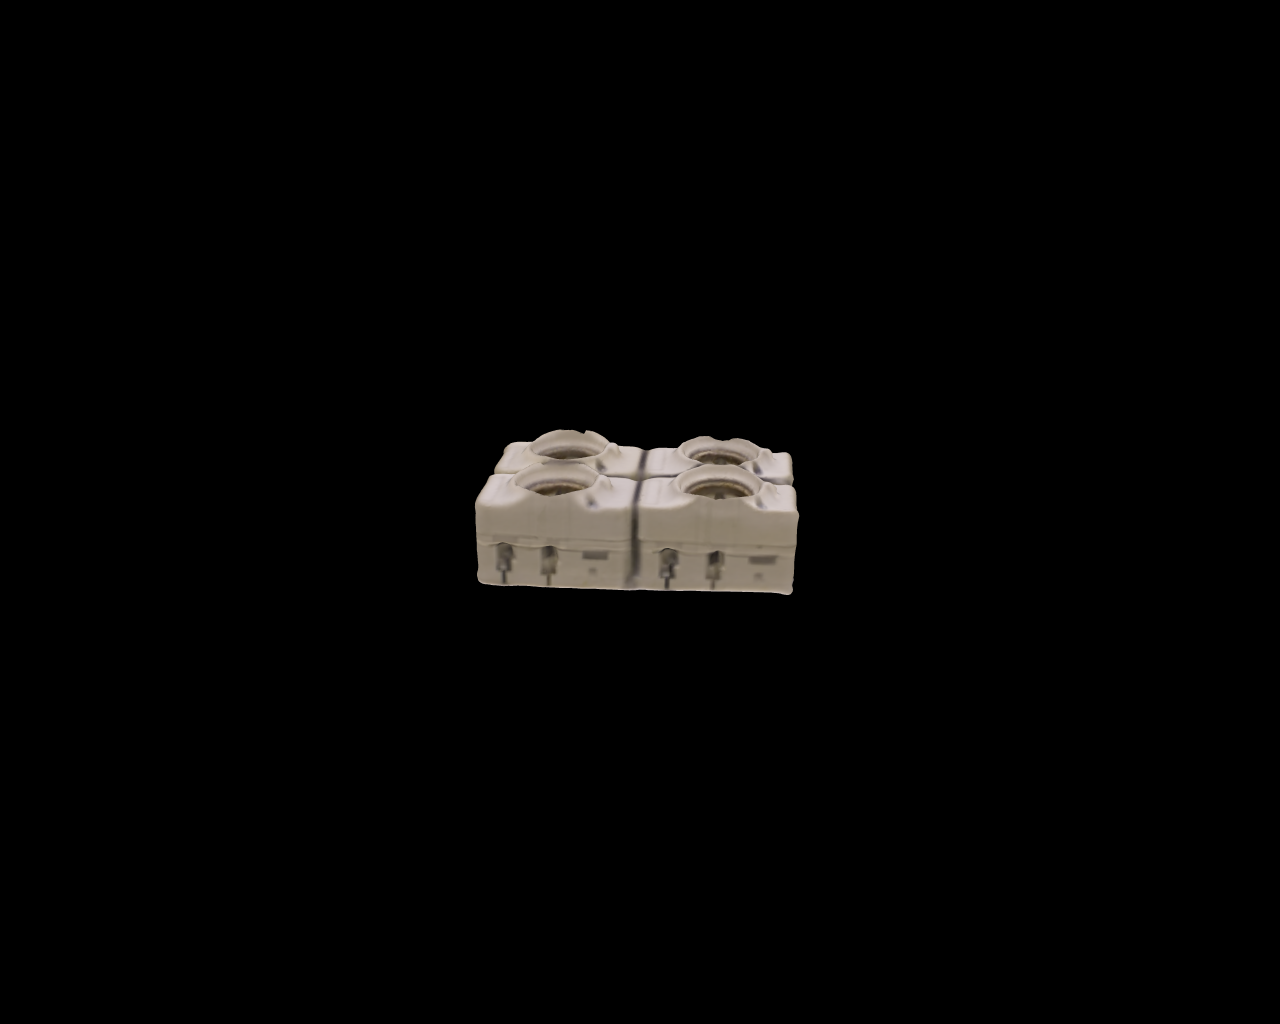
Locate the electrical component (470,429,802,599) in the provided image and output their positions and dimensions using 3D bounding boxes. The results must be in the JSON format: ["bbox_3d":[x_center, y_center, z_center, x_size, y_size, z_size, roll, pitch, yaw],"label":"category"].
[{"bbox_3d":[0.001,-0.003,0.650,0.186,0.060,0.105,2,24,5],"label":"electrical component"}]
